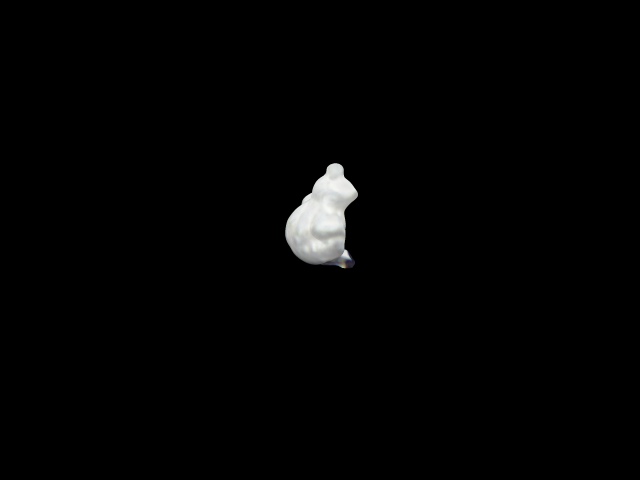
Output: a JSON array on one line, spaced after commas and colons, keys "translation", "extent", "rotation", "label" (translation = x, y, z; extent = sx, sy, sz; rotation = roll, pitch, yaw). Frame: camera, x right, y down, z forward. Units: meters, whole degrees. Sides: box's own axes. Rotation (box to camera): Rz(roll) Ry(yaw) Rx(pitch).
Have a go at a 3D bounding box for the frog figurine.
[{"translation": [0.003, -0.043, 0.850], "extent": [0.123, 0.156, 0.140], "rotation": [-3, 33, -4], "label": "frog figurine"}]
